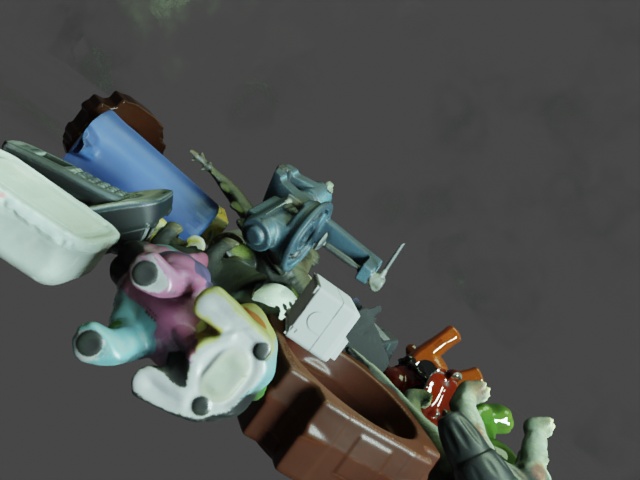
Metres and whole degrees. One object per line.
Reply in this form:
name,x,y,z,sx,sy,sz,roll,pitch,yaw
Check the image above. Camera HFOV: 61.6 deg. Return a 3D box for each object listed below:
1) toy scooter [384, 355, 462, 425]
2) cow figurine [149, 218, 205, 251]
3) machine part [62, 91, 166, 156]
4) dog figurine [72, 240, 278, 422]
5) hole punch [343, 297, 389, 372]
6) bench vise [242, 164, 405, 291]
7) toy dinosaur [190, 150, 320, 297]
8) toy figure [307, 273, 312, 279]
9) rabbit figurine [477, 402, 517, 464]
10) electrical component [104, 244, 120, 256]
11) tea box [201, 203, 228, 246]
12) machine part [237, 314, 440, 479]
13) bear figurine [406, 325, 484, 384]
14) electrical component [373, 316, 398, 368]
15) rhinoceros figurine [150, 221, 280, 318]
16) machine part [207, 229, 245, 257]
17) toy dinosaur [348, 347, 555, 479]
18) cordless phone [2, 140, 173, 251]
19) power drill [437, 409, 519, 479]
toy scooter,0.149,0.234,0.823,0.075,0.135,0.184,34,3,-26
cow figurine,-0.194,0.032,0.754,0.167,0.068,0.098,35,9,-4
machine part,-0.378,-0.183,1.000,0.179,0.179,0.056,33,5,-47
dog figurine,-0.128,0.069,0.524,0.191,0.108,0.219,33,1,-5
hole punch,0.021,0.143,0.751,0.092,0.142,0.115,43,-23,59
bench vise,0.003,-0.011,0.808,0.241,0.128,0.223,35,23,12
toy dinosaur,-0.067,0.052,0.889,0.471,0.105,0.198,55,11,9
toy figure,-0.025,0.127,1.037,0.180,0.089,0.082,48,-6,25
rabbit figurine,0.245,0.311,0.833,0.159,0.121,0.170,30,2,-11
electrical component,-0.280,-0.002,0.672,0.094,0.021,0.063,37,4,-2
tea box,-0.264,-0.054,1.193,0.098,0.068,0.170,36,4,-20
machine part,0.009,0.179,0.564,0.201,0.087,0.202,35,5,-20
bear figurine,0.213,0.251,0.995,0.195,0.132,0.120,63,1,-64
electrical component,0.096,0.190,0.948,0.075,0.047,0.119,2,30,-34
rhinoceros figurine,-0.136,0.054,0.667,0.190,0.112,0.073,24,-26,3
machine part,-0.171,0.017,1.086,0.079,0.079,0.243,36,4,-2
toy dinosaur,0.194,0.287,0.650,0.405,0.131,0.192,22,38,3
cordless phone,-0.278,-0.062,0.652,0.184,0.088,0.147,32,6,-12
power drill,0.164,0.274,0.491,0.232,0.086,0.207,60,7,18
